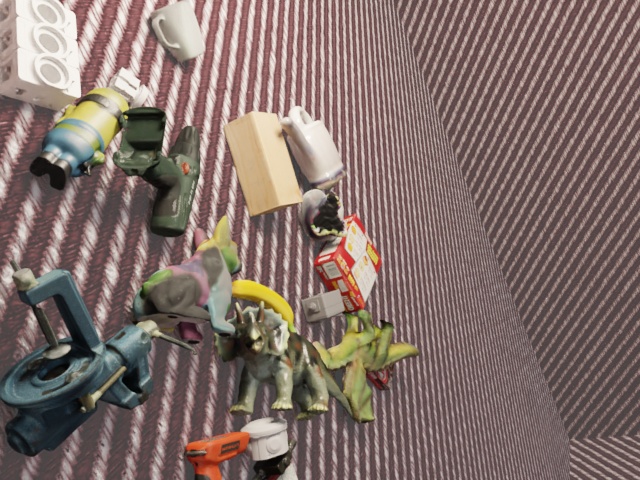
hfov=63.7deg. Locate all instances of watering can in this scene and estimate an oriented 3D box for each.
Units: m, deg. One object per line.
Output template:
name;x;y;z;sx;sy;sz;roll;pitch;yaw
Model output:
watering can;-0.023;-0.222;1.270;0.223;0.103;0.352;62;13;-11

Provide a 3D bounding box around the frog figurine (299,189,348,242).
frog figurine;0.004;-0.065;1.287;0.136;0.123;0.161;52;-1;-15

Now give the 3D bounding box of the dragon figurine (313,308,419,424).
dragon figurine;0.110;0.306;1.217;0.405;0.121;0.247;34;61;-35
